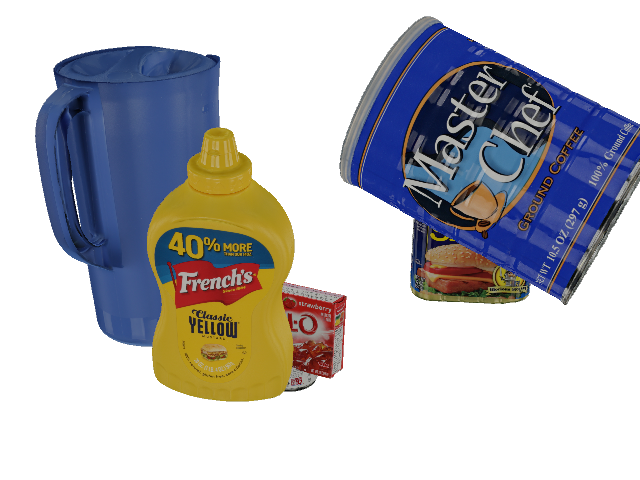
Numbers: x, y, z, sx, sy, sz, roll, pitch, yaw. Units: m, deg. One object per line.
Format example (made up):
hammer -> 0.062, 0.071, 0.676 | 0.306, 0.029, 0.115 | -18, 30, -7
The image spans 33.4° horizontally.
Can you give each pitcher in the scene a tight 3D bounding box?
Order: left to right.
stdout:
pitcher -> -0.152, -0.034, 0.894 | 0.149, 0.243, 0.145 | -5, 22, -10

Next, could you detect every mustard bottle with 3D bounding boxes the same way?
mustard bottle -> -0.065, 0.016, 0.707 | 0.096, 0.192, 0.058 | 7, 30, 8

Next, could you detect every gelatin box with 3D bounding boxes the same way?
gelatin box -> -0.022, 0.080, 0.976 | 0.089, 0.073, 0.030 | 11, 19, 25

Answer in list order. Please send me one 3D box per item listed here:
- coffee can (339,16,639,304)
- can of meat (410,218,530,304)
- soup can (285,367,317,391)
coffee can -> 0.096, -0.044, 0.577 | 0.140, 0.103, 0.102 | 30, 8, 14
can of meat -> 0.122, 0.002, 0.858 | 0.102, 0.084, 0.057 | 3, 26, 4
soup can -> -0.036, 0.116, 1.243 | 0.068, 0.102, 0.068 | 0, 25, 0
